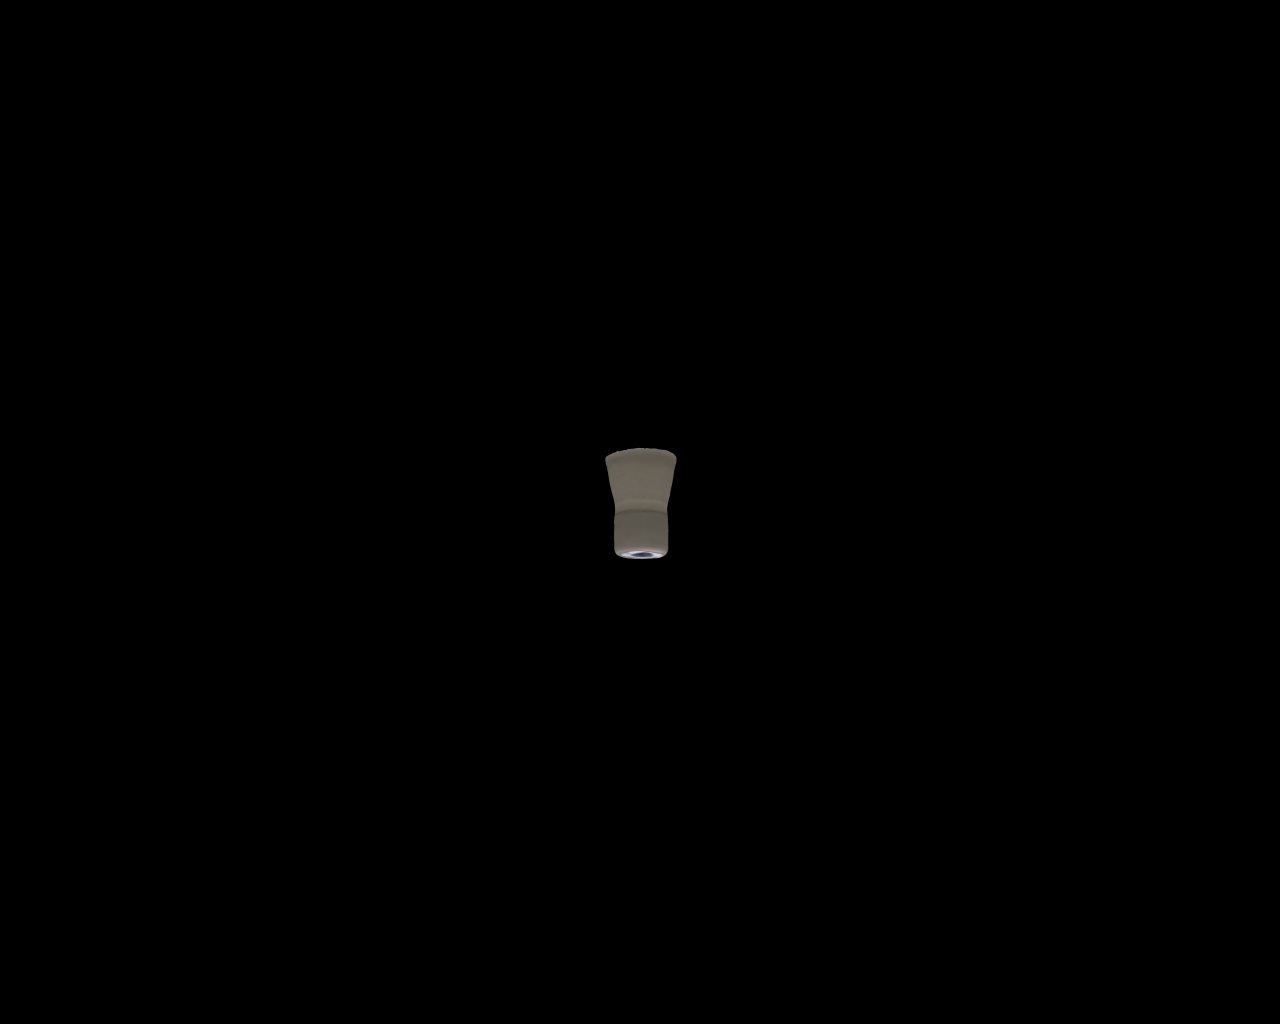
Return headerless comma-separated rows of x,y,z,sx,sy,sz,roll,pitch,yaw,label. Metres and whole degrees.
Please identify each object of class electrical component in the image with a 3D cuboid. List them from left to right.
0.001,-0.003,0.650,0.044,0.065,0.044,0,-13,0,electrical component
